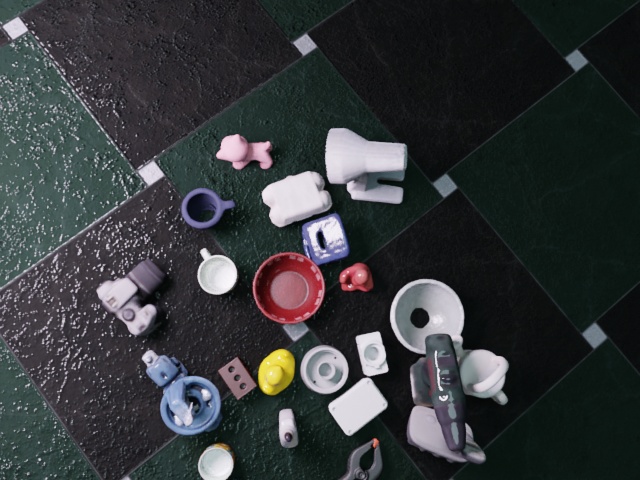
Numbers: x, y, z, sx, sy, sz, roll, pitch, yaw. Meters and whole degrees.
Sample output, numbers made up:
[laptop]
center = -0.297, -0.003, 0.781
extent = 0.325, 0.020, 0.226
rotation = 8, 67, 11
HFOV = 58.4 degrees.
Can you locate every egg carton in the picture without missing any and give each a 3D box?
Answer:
[egg carton]
center = -0.054, -0.097, 1.332
extent = 0.150, 0.069, 0.107
rotation = -21, 81, -8

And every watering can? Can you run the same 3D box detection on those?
[watering can]
center = 0.336, 0.282, 1.224
extent = 0.173, 0.194, 0.101
rotation = 27, 79, 2

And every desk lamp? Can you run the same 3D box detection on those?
[desk lamp]
center = 0.107, -0.167, 1.283
extent = 0.203, 0.213, 0.118
rotation = 5, 79, -3

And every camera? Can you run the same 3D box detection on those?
[camera]
center = -0.393, 0.117, 1.251
extent = 0.143, 0.101, 0.137
rotation = 44, 80, 5

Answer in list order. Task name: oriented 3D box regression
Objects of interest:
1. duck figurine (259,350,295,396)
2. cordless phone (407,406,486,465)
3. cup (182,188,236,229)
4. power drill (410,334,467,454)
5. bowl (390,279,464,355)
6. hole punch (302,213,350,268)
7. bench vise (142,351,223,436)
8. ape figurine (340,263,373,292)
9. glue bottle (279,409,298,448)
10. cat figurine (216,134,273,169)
[duck figurine]
center = -0.095, 0.289, 1.247
extent = 0.077, 0.086, 0.105
rotation = 28, 79, 2
[cordless phone]
center = 0.264, 0.416, 1.198
extent = 0.147, 0.185, 0.094
rotation = 18, 79, 0
[cup]
center = -0.247, -0.065, 1.299
extent = 0.118, 0.095, 0.092
rotation = -10, 80, -6
[power drill]
center = 0.251, 0.314, 1.205
extent = 0.075, 0.208, 0.230
rotation = -5, 80, -5
[bowl]
center = 0.236, 0.175, 1.298
extent = 0.167, 0.074, 0.167
rotation = 1, 79, -4
[hole punch]
center = 0.012, 0.005, 1.306
extent = 0.101, 0.091, 0.108
rotation = -15, 81, -7
[bench vise]
center = -0.295, 0.319, 1.159
extent = 0.207, 0.219, 0.121
rotation = 29, 79, 2
[ape figurine]
center = 0.088, 0.086, 1.296
extent = 0.078, 0.092, 0.076
rotation = 36, 79, 3
[glue bottle]
center = -0.066, 0.397, 1.184
extent = 0.037, 0.173, 0.078
rotation = -9, 80, -5
[cat figurine]
center = -0.173, -0.210, 1.320
extent = 0.128, 0.117, 0.067
rotation = -5, 79, -5
